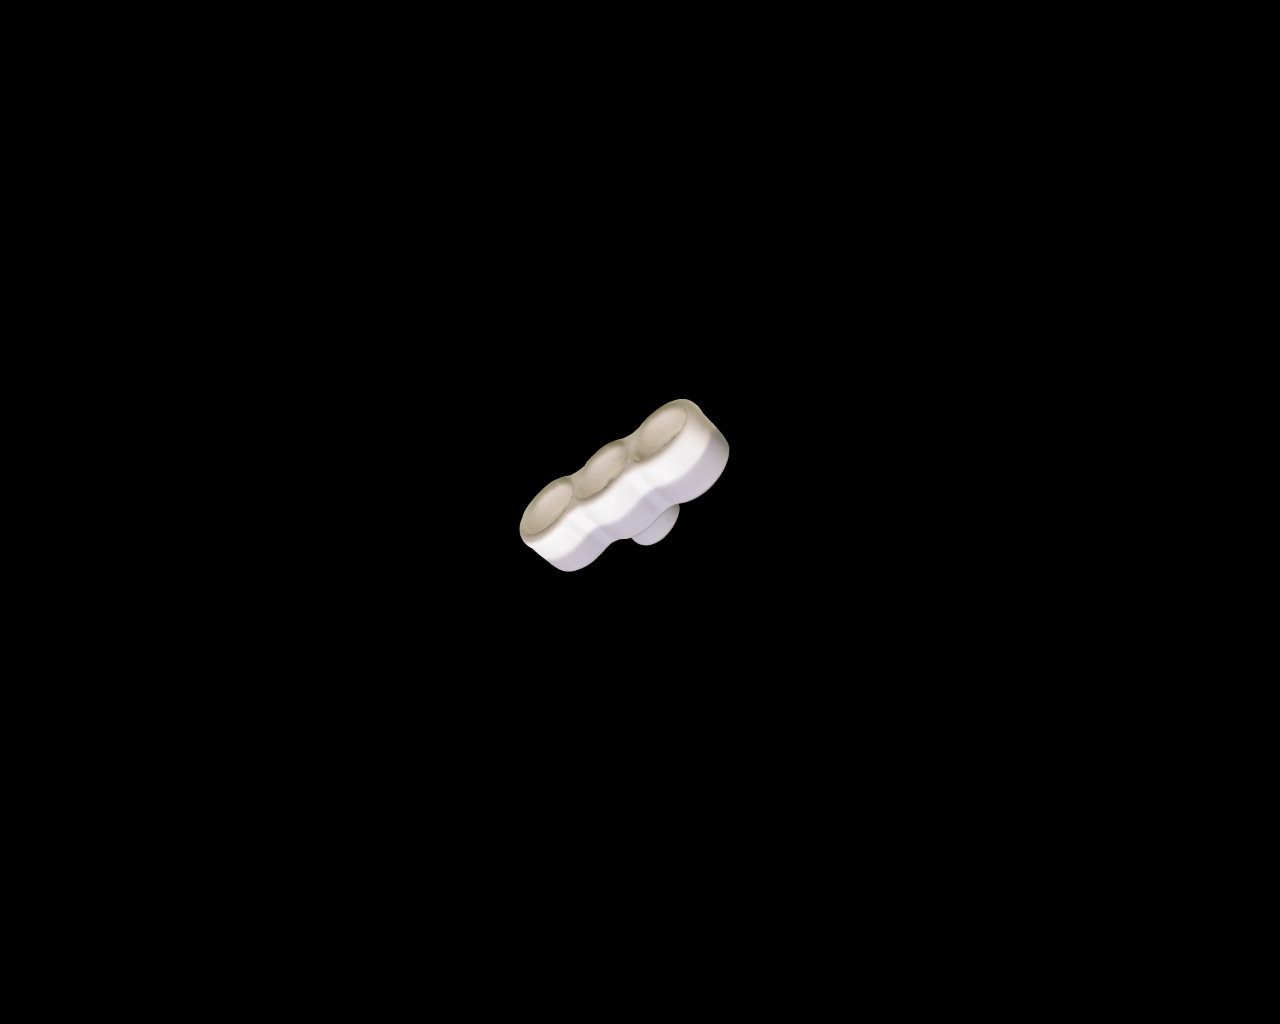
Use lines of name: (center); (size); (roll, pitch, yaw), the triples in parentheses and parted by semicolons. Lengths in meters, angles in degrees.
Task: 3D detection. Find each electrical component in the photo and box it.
electrical component: (0.001, -0.003, 0.650); (0.138, 0.052, 0.073); (-33, -58, 24)
